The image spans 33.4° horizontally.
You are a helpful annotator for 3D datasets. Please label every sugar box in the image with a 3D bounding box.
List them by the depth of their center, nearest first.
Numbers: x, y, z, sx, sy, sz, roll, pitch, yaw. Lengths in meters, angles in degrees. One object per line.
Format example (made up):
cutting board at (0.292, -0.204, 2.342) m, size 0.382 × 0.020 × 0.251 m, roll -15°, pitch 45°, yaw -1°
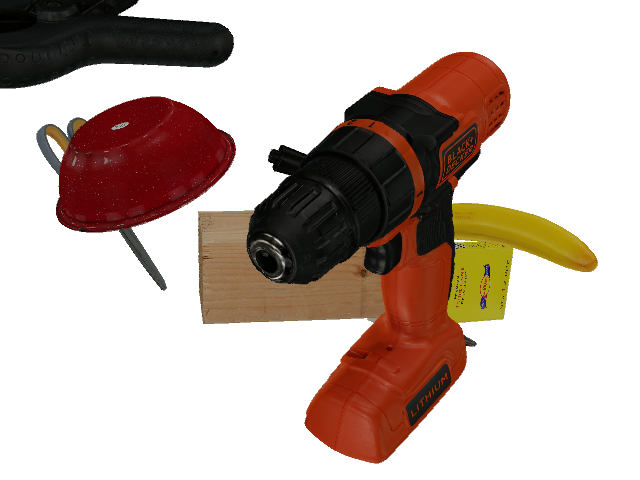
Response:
sugar box at (0.142, 0.050, 1.246) m, size 0.175 × 0.093 × 0.048 m, roll -3°, pitch 14°, yaw -34°

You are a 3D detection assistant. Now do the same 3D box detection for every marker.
marker at (0.021, -0.040, 0.735) m, size 0.121 × 0.020 × 0.020 m, roll 18°, pitch -6°, yaw -17°

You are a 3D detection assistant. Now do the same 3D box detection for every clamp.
clamp at (-0.148, -0.122, 0.602) m, size 0.171 × 0.039 × 0.120 m, roll -10°, pitch 30°, yaw -26°

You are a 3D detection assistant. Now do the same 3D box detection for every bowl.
bowl at (-0.155, -0.074, 0.886) m, size 0.162 × 0.055 × 0.162 m, roll -15°, pitch 31°, yaw 9°

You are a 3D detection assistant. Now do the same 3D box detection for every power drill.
power drill at (0.030, 0.019, 0.524) m, size 0.057 × 0.188 × 0.184 m, roll 25°, pitch 43°, yaw 27°

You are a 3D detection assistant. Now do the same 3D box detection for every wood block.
wood block at (-0.017, 0.024, 1.061) m, size 0.206 × 0.091 × 0.090 m, roll -1°, pitch 19°, yaw -9°

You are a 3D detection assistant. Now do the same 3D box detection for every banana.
banana at (0.172, -0.005, 1.040) m, size 0.198 × 0.037 × 0.069 m, roll 7°, pitch 47°, yaw 19°

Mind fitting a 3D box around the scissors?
scissors at (-0.212, -0.046, 1.093) m, size 0.016 × 0.201 × 0.096 m, roll -28°, pitch 26°, yaw 27°
